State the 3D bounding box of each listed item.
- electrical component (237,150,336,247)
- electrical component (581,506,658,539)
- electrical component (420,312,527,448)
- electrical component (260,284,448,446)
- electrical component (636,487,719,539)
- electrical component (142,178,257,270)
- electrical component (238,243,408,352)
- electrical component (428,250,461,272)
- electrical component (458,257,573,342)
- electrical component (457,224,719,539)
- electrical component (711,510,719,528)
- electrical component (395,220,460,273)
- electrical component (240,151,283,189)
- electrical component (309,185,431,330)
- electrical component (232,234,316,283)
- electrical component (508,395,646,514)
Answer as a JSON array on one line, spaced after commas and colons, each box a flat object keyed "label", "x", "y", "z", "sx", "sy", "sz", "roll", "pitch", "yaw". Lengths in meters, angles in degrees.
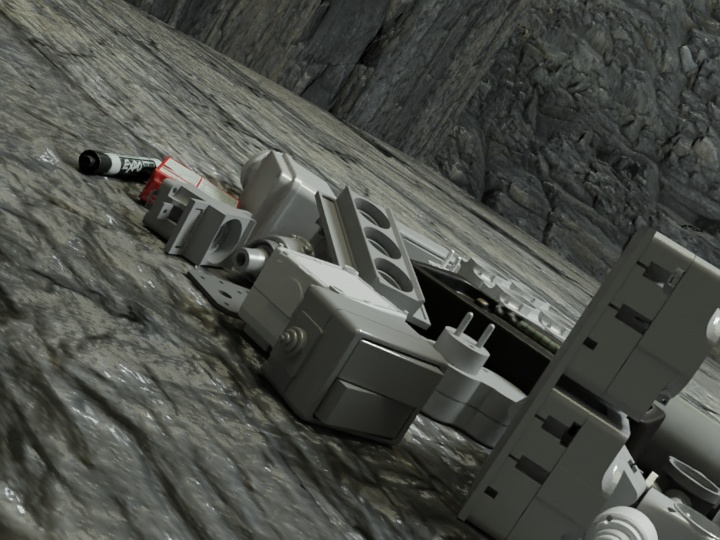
[{"label": "electrical component", "x": -0.067, "y": -0.050, "z": 0.912, "sx": 0.057, "sy": 0.078, "sz": 0.113, "roll": 32, "pitch": 9, "yaw": -17}, {"label": "electrical component", "x": 0.148, "y": 0.161, "z": 0.623, "sx": 0.040, "sy": 0.040, "sz": 0.078, "roll": 35, "pitch": 10, "yaw": 22}, {"label": "electrical component", "x": 0.066, "y": 0.064, "z": 0.754, "sx": 0.138, "sy": 0.073, "sz": 0.052, "roll": 28, "pitch": 11, "yaw": -19}, {"label": "electrical component", "x": -0.006, "y": 0.056, "z": 0.613, "sx": 0.096, "sy": 0.061, "sz": 0.061, "roll": 23, "pitch": 13, "yaw": -41}, {"label": "electrical component", "x": 0.218, "y": 0.183, "z": 0.719, "sx": 0.077, "sy": 0.044, "sz": 0.079, "roll": 35, "pitch": 9, "yaw": 20}, {"label": "electrical component", "x": -0.119, "y": -0.035, "z": 0.782, "sx": 0.064, "sy": 0.042, "sz": 0.081, "roll": 34, "pitch": 9, "yaw": 22}, {"label": "electrical component", "x": -0.021, "y": 0.032, "z": 0.686, "sx": 0.062, "sy": 0.061, "sz": 0.096, "roll": 38, "pitch": 12, "yaw": 35}, {"label": "electrical component", "x": 0.070, "y": 0.017, "z": 1.007, "sx": 0.047, "sy": 0.076, "sz": 0.065, "roll": 27, "pitch": 11, "yaw": -24}, {"label": "electrical component", "x": 0.163, "y": 0.052, "z": 1.169, "sx": 0.105, "sy": 0.060, "sz": 0.186, "roll": 29, "pitch": 10, "yaw": -17}, {"label": "electrical component", "x": 0.137, "y": 0.069, "z": 0.615, "sx": 0.060, "sy": 0.186, "sz": 0.105, "roll": 33, "pitch": 10, "yaw": 9}, {"label": "electrical component", "x": 0.314, "y": 0.211, "z": 0.848, "sx": 0.059, "sy": 0.053, "sz": 0.095, "roll": 38, "pitch": 11, "yaw": 35}, {"label": "electrical component", "x": 0.045, "y": -0.007, "z": 1.094, "sx": 0.096, "sy": 0.061, "sz": 0.061, "roll": 28, "pitch": 10, "yaw": -21}, {"label": "electrical component", "x": -0.087, "y": -0.087, "z": 1.105, "sx": 0.078, "sy": 0.058, "sz": 0.057, "roll": 21, "pitch": 17, "yaw": -47}, {"label": "electrical component", "x": 0.000, "y": 0.000, "z": 0.811, "sx": 0.079, "sy": 0.063, "sz": 0.121, "roll": 27, "pitch": 26, "yaw": -28}, {"label": "electrical component", "x": -0.066, "y": -0.005, "z": 0.792, "sx": 0.048, "sy": 0.048, "sz": 0.062, "roll": 38, "pitch": 18, "yaw": 35}, {"label": "electrical component", "x": 0.142, "y": 0.118, "z": 0.704, "sx": 0.089, "sy": 0.050, "sz": 0.056, "roll": 62, "pitch": 18, "yaw": 13}]
